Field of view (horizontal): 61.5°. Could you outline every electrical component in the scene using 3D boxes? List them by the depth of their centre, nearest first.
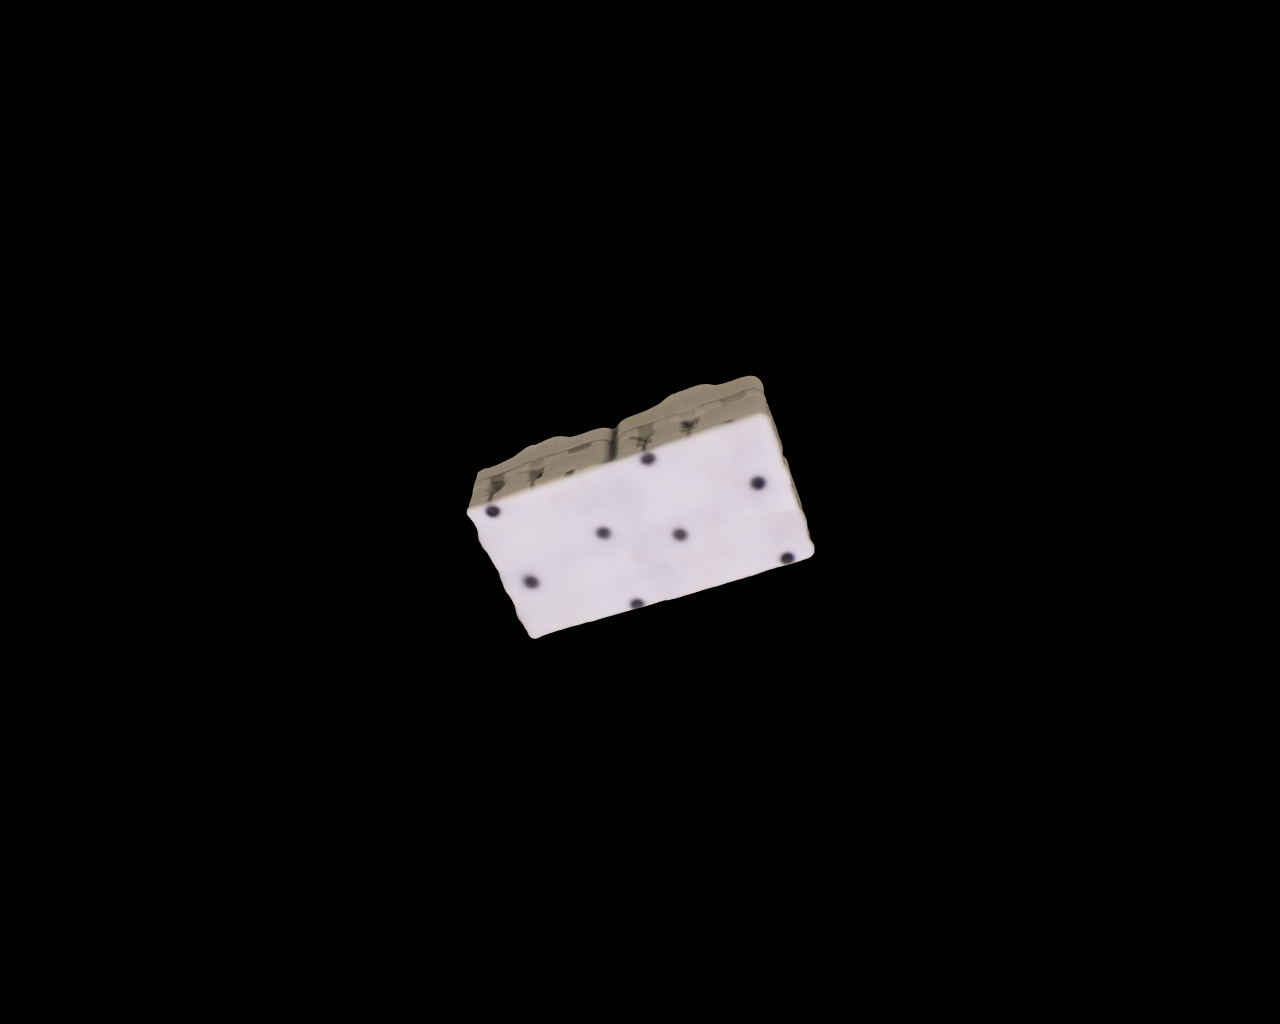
[{"bbox_3d":[0.001,-0.003,0.650,0.186,0.105,0.060,-18,28,10],"label":"electrical component"}]
